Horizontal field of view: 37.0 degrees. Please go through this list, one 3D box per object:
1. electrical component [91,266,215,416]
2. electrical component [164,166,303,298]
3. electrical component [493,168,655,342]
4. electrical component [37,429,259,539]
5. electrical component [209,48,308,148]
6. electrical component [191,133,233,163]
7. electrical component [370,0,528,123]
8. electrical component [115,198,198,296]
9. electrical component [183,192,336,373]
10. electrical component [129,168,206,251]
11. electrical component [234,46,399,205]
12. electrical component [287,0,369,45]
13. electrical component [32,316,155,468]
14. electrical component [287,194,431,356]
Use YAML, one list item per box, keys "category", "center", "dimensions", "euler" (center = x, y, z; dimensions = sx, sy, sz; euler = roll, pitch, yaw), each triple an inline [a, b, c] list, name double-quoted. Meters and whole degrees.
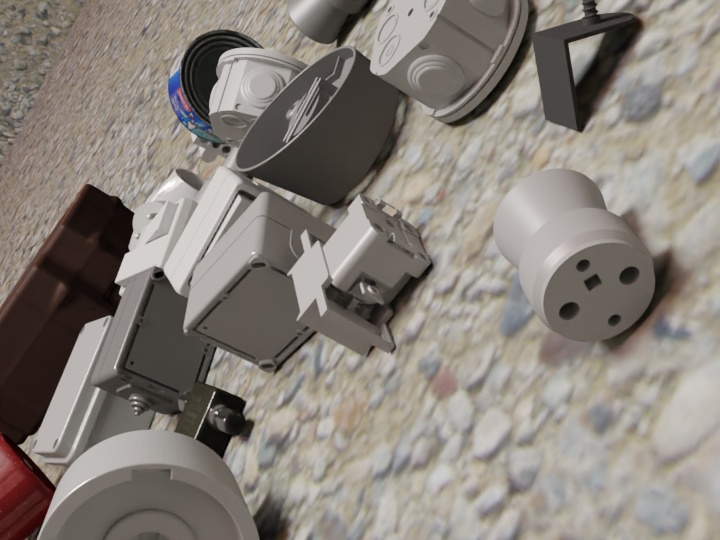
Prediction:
- category: "electrical component"
  center: [-0.141, 0.056, 0.740]
  dimensions: [0.061, 0.062, 0.096]
  euler: [-24, 44, 54]
- category: "electrical component"
  center: [-0.079, -0.008, 0.683]
  dimensions: [0.096, 0.062, 0.061]
  euler: [-61, 24, 4]
- category: "electrical component"
  center: [0.077, -0.006, 0.392]
  dimensions: [0.045, 0.045, 0.055]
  euler: [-53, 26, 20]
- category: "electrical component"
  center: [-0.107, 0.133, 0.545]
  dimensions: [0.108, 0.108, 0.060]
  euler: [-59, 18, 8]
- category: "electrical component"
  center: [-0.064, -0.115, 0.746]
  dimensions: [0.080, 0.080, 0.051]
  euler: [-14, 58, 59]
- category: "electrical component"
  center: [-0.118, -0.131, 0.908]
  dimensions: [0.066, 0.048, 0.055]
  euler: [-52, 34, 22]
- category: "electrical component"
  center: [0.046, -0.123, 0.566]
  dimensions: [0.080, 0.051, 0.080]
  euler: [-45, 30, 34]
- category: "electrical component"
  center: [-0.131, -0.009, 0.789]
  dimensions: [0.096, 0.061, 0.061]
  euler: [-26, 43, 53]
- category: "electrical component"
  center: [-0.057, 0.009, 0.622]
  dimensions: [0.096, 0.062, 0.061]
  euler: [-43, 30, 36]
- category: "electrical component"
  center: [-0.158, -0.038, 0.867]
  dimensions: [0.077, 0.044, 0.079]
  euler: [-56, -9, 15]
- category: "electrical component"
  center: [-0.024, -0.090, 0.656]
  dimensions: [0.099, 0.064, 0.099]
  euler: [-45, 30, 34]
- category: "electrical component"
  center: [-0.020, -0.199, 0.785]
  dimensions: [0.055, 0.045, 0.045]
  euler: [-43, 31, 36]
- category: "electrical component"
  center: [-0.191, 0.096, 0.804]
  dimensions: [0.078, 0.057, 0.113]
  euler: [-16, 51, 58]
- category: "electrical component"
  center: [0.000, 0.000, 0.543]
  dimensions: [0.063, 0.042, 0.081]
  euler: [-52, 27, 19]
